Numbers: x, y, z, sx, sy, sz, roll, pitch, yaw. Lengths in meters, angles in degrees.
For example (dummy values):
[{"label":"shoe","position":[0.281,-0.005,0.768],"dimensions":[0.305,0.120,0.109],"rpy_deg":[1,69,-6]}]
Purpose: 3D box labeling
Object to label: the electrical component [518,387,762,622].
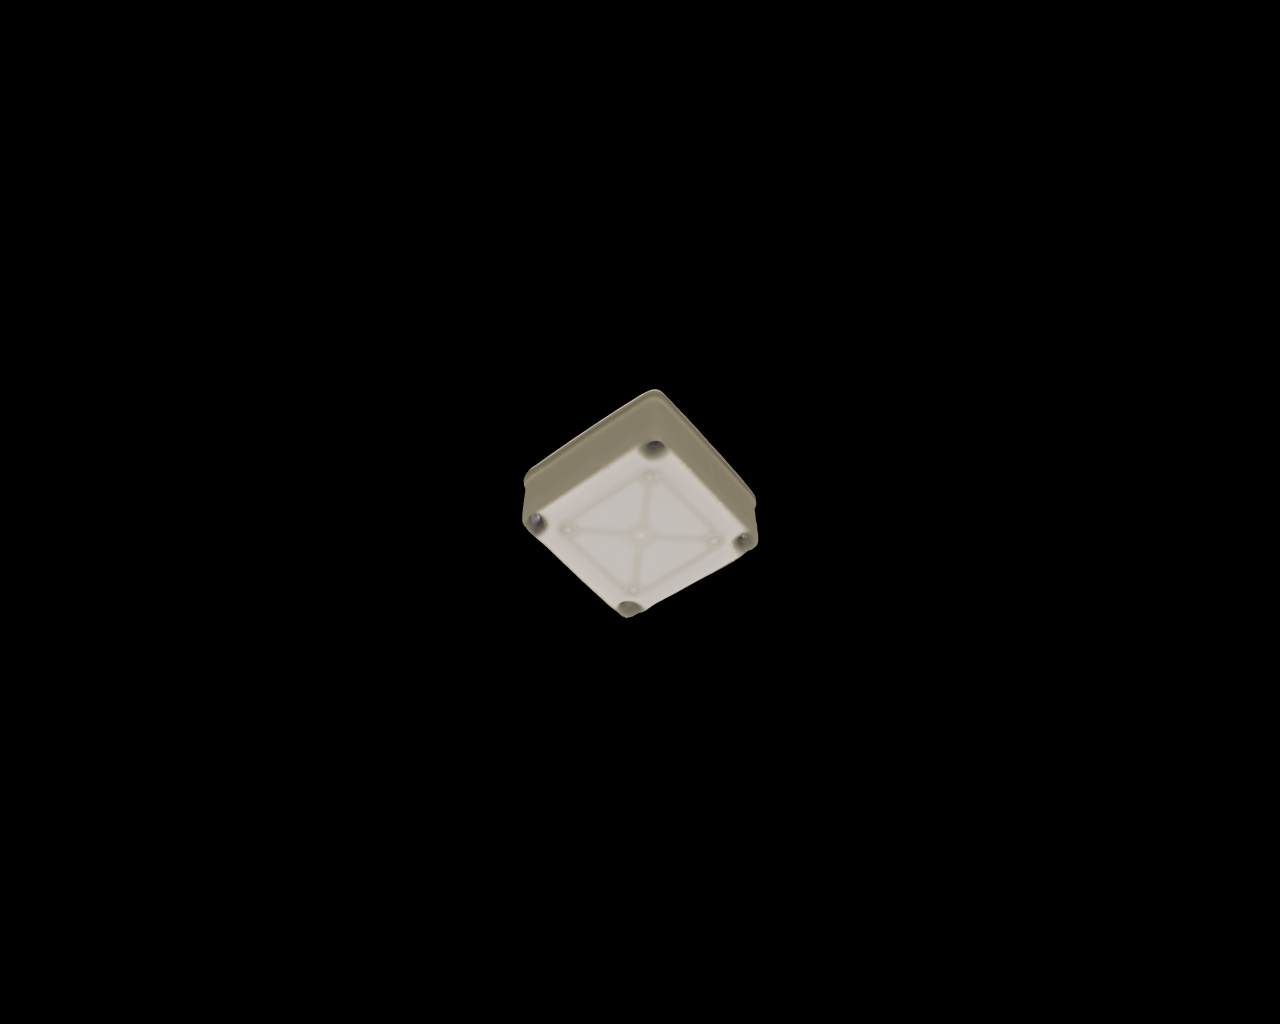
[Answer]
[{"label":"electrical component","position":[0.001,-0.003,0.650],"dimensions":[0.108,0.108,0.056],"rpy_deg":[-32,32,22]}]
